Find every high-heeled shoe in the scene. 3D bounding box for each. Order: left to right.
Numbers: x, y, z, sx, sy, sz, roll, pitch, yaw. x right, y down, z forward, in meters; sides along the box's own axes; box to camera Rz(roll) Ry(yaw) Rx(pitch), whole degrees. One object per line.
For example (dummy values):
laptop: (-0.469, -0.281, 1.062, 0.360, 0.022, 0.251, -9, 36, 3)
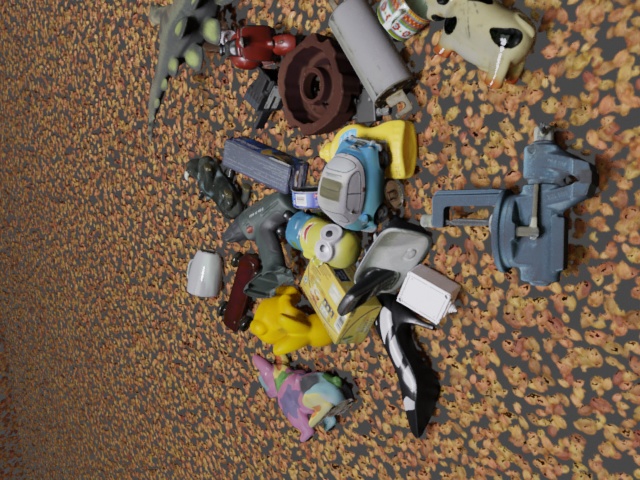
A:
high-heeled shoe: (0.138, 0.223, 0.972, 0.145, 0.086, 0.248, 14, 104, 41)

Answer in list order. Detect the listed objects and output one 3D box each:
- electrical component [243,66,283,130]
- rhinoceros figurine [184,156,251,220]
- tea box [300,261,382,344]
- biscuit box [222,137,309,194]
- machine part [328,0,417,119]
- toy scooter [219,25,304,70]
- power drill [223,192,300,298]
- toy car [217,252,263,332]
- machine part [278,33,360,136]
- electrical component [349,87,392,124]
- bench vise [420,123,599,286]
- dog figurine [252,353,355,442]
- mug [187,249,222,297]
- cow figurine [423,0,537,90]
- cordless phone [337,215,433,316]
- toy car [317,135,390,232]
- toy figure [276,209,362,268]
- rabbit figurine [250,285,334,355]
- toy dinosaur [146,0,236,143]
electrical component: (-0.108, -0.282, 1.069, 0.048, 0.075, 0.119, 49, 131, 21)
rhinoceros figurine: (-0.236, -0.127, 1.229, 0.190, 0.073, 0.112, 45, 137, 22)
tea box: (0.035, 0.101, 1.004, 0.170, 0.068, 0.098, 59, 135, 43)
biscuit box: (-0.117, -0.159, 1.116, 0.203, 0.059, 0.062, 28, 119, 34)
machine part: (0.085, -0.309, 0.884, 0.079, 0.079, 0.243, -39, 74, 41)
toy scooter: (-0.131, -0.367, 1.024, 0.184, 0.135, 0.075, 8, 108, 42)
power drill: (-0.123, 0.015, 1.124, 0.232, 0.086, 0.207, -35, 45, 35)
toy car: (-0.179, 0.122, 1.248, 0.089, 0.053, 0.202, 27, 115, 21)
machine part: (-0.003, -0.276, 0.971, 0.180, 0.056, 0.179, 11, 105, 47)
electrical component: (0.085, -0.237, 0.939, 0.094, 0.021, 0.063, 6, 104, 43)
bench vise: (0.258, -0.050, 0.766, 0.241, 0.129, 0.223, 2, 103, 35)
dog figurine: (-0.047, 0.302, 1.142, 0.219, 0.108, 0.191, 47, 128, 27)
mug: (-0.285, 0.074, 1.321, 0.110, 0.081, 0.107, 23, 105, 44)
cow figurine: (0.218, -0.315, 0.758, 0.195, 0.085, 0.127, 46, 133, 27)
cordless phone: (0.096, 0.045, 0.888, 0.089, 0.184, 0.146, 40, 126, 15)
toy car: (0.048, -0.084, 0.879, 0.109, 0.103, 0.161, 24, 121, 34)
toy figure: (-0.001, -0.007, 0.979, 0.180, 0.089, 0.082, 23, 113, 50)
rabbit figurine: (-0.044, 0.168, 1.090, 0.173, 0.162, 0.121, 11, 96, 21)
toy dinosaur: (-0.270, -0.430, 1.078, 0.199, 0.105, 0.471, 44, 114, 50)
